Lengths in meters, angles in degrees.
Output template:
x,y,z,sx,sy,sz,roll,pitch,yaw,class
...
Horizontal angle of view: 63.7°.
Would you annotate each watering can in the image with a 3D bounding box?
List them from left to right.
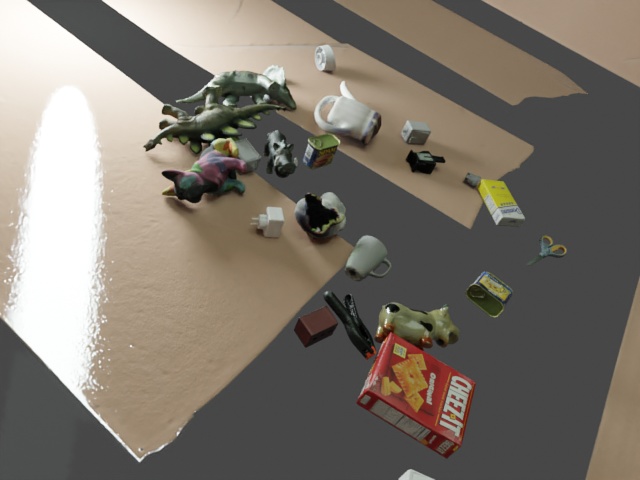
x,y,z,sx,sy,sz,roll,pitch,yaw,class
0.112,-0.443,1.775,0.224,0.101,0.355,26,43,2,watering can

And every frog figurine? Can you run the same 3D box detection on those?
x,y,z,sx,sy,sz,roll,pitch,yaw,class
0.004,-0.070,1.386,0.137,0.122,0.160,14,7,3,frog figurine
